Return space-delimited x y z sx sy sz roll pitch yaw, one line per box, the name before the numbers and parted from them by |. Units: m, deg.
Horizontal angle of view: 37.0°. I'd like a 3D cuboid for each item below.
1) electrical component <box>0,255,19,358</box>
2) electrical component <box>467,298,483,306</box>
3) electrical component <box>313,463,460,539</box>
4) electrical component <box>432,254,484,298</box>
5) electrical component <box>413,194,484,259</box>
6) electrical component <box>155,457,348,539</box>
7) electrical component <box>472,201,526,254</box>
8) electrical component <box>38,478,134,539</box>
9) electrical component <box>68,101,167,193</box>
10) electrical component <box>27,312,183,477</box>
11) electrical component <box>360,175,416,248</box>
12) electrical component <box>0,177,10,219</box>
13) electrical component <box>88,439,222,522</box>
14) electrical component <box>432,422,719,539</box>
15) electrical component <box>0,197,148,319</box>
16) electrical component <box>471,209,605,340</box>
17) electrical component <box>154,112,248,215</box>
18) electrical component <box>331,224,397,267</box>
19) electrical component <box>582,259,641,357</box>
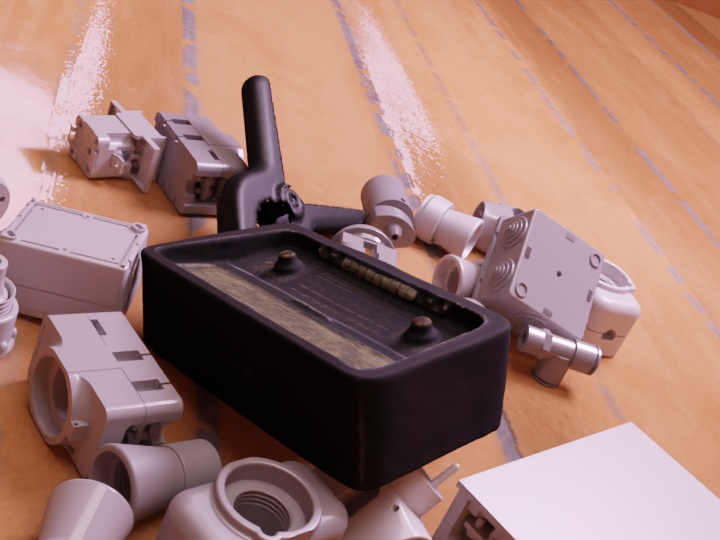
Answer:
electrical component | -0.222 0.019 0.630 0.048 0.062 0.048 19 28 -10
electrical component | 0.079 0.045 0.844 0.077 0.044 0.079 30 28 11
electrical component | 0.021 0.129 0.618 0.043 0.079 0.077 52 1 -46
electrical component | 0.096 0.012 0.917 0.055 0.045 0.045 7 32 -30
electrical component | 0.080 -0.040 0.997 0.055 0.045 0.045 31 28 14
electrical component | -0.056 0.138 0.556 0.095 0.059 0.054 -7 41 -46
electrical component | 0.146 -0.025 1.025 0.077 0.043 0.079 19 28 -10
electrical component | -0.139 0.137 0.512 0.044 0.044 0.065 22 32 -5
electrical component | -0.202 -0.102 0.886 0.064 0.042 0.081 -6 39 -41
electrical component | -0.151 0.069 0.612 0.056 0.050 0.089 -2 36 -41
electrical component | 0.026 -0.049 0.971 0.043 0.043 0.081 16 28 -16
electrical component | -0.276 -0.059 0.745 0.055 0.045 0.045 39 31 26
electrical component | -0.108 0.112 0.582 0.065 0.044 0.044 0 36 -47
electrical component | 0.143 0.167 0.662 0.186 0.060 0.105 -6 40 -45
electrical component | -0.194 -0.001 0.698 0.096 0.061 0.061 14 28 -3
electrical component | 0.150 0.007 0.894 0.100 0.048 0.099 31 65 -23
electrical component | -0.136 -0.089 0.906 0.056 0.050 0.089 0 36 -37
electrical component | 0.000 0.000 0.849 0.078 0.058 0.057 19 30 -10
electrical component | 0.206 0.025 0.966 0.054 0.059 0.095 10 30 -25
